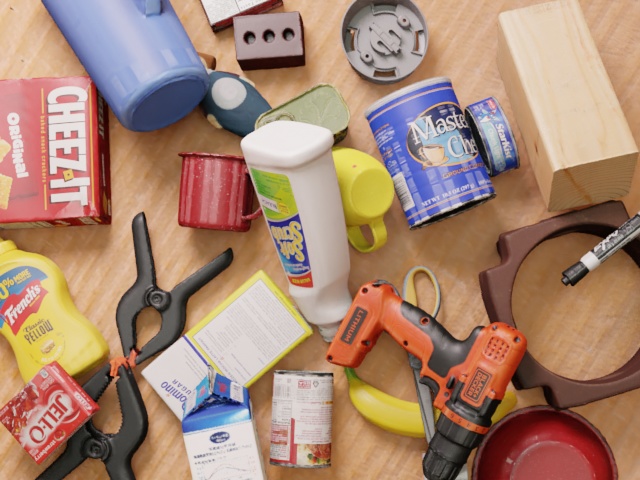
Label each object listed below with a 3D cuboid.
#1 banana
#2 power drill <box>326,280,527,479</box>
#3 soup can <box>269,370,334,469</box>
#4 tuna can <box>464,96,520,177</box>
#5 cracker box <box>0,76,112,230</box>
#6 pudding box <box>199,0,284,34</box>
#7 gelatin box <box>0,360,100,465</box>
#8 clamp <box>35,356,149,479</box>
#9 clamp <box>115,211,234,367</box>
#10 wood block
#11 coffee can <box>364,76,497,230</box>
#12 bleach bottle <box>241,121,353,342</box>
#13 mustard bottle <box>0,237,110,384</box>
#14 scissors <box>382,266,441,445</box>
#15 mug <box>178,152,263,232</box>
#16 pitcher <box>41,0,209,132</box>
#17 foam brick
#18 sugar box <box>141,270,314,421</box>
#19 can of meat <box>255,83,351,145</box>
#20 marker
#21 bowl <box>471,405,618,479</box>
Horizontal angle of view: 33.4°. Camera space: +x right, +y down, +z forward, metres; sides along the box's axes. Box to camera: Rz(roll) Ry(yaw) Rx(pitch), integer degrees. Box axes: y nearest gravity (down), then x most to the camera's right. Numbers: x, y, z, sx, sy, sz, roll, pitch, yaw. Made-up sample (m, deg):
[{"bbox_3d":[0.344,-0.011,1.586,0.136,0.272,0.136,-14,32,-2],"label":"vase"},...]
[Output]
[{"bbox_3d":[0.116,0.185,1.177,0.198,0.037,0.069,11,87,3],"label":"banana"},{"bbox_3d":[0.103,0.141,1.128,0.188,0.057,0.184,29,96,20],"label":"power drill"},{"bbox_3d":[-0.020,0.195,1.166,0.068,0.068,0.102,2,84,2],"label":"soup can"},{"bbox_3d":[0.189,-0.113,1.178,0.034,0.086,0.086,-20,84,2],"label":"tuna can"},{"bbox_3d":[-0.349,-0.095,1.204,0.213,0.072,0.164,-3,85,1],"label":"cracker box"},{"bbox_3d":[-0.104,-0.308,1.231,0.090,0.039,0.113,-22,86,0],"label":"pudding box"},{"bbox_3d":[-0.293,0.185,1.146,0.089,0.030,0.073,-43,87,15],"label":"gelatin box"},{"bbox_3d":[-0.253,0.231,1.179,0.164,0.036,0.210,6,95,3],"label":"clamp"},{"bbox_3d":[-0.188,0.056,1.200,0.120,0.039,0.171,31,87,6],"label":"clamp"},{"bbox_3d":[0.259,-0.146,1.139,0.090,0.091,0.206,-13,62,1],"label":"wood block"},{"bbox_3d":[0.121,-0.094,1.170,0.103,0.103,0.140,-21,84,0],"label":"coffee can"},{"bbox_3d":[-0.007,0.001,1.131,0.068,0.103,0.251,-33,122,-30],"label":"bleach bottle"},{"bbox_3d":[-0.323,0.073,1.194,0.096,0.058,0.191,-34,84,5],"label":"mustard bottle"},{"bbox_3d":[0.089,0.124,1.176,0.096,0.016,0.201,4,73,10],"label":"scissors"},{"bbox_3d":[-0.104,-0.051,1.177,0.117,0.093,0.081,5,90,27],"label":"mug"},{"bbox_3d":[-0.216,-0.246,1.152,0.145,0.149,0.243,-33,73,4],"label":"pitcher"},{"bbox_3d":[-0.056,-0.226,1.214,0.078,0.051,0.053,-5,85,1],"label":"foam brick"},{"bbox_3d":[-0.101,0.124,1.188,0.176,0.048,0.093,-40,85,2],"label":"sugar box"},{"bbox_3d":[-0.017,-0.124,1.187,0.102,0.084,0.057,-28,85,-1],"label":"can of meat"},{"bbox_3d":[0.300,0.007,1.110,0.121,0.020,0.020,-38,85,-2],"label":"marker"},{"bbox_3d":[0.248,0.262,1.156,0.162,0.055,0.162,0,85,3],"label":"bowl"}]
